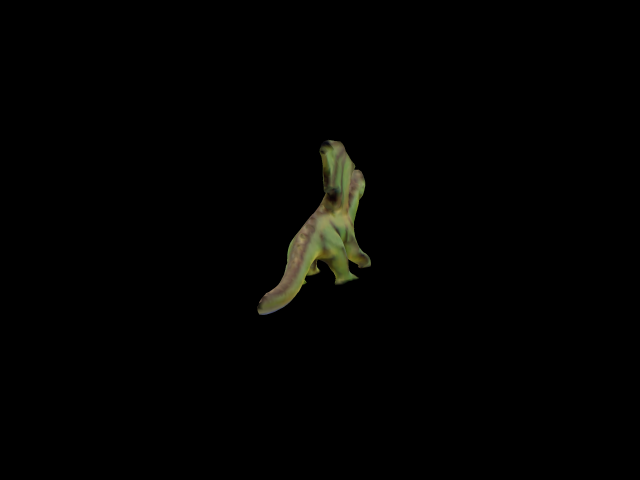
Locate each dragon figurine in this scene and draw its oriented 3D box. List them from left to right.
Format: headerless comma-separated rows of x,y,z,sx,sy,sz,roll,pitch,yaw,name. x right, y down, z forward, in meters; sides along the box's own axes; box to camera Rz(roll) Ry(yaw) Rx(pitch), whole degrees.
0.003,-0.043,0.850,0.122,0.241,0.413,3,10,19,dragon figurine
